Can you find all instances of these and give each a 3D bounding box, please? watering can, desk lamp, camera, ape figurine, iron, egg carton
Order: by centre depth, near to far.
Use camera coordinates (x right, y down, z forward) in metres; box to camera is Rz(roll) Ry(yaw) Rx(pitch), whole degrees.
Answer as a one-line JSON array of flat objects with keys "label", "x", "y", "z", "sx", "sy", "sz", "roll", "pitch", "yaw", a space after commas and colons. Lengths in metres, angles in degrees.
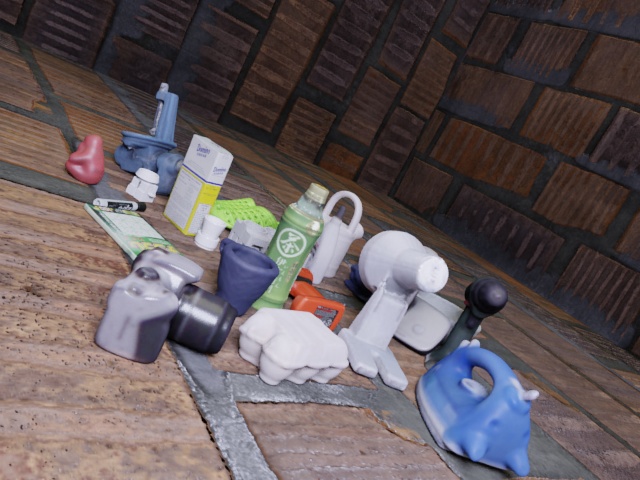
[{"label": "camera", "x": -0.168, "y": 0.079, "z": 0.675, "sx": 0.137, "sy": 0.101, "sz": 0.143, "roll": 26, "pitch": 12, "yaw": -7}, {"label": "egg carton", "x": -0.034, "y": 0.144, "z": 0.771, "sx": 0.151, "sy": 0.069, "sz": 0.107, "roll": 13, "pitch": 18, "yaw": -49}, {"label": "iron", "x": 0.227, "y": 0.221, "z": 0.850, "sx": 0.119, "sy": 0.141, "sz": 0.258, "roll": 24, "pitch": 13, "yaw": -18}, {"label": "desk lamp", "x": 0.123, "y": 0.101, "z": 0.952, "sx": 0.118, "sy": 0.213, "sz": 0.203, "roll": 23, "pitch": 13, "yaw": -18}, {"label": "ape figurine", "x": -0.441, "y": -0.159, "z": 1.093, "sx": 0.076, "sy": 0.092, "sz": 0.078, "roll": 33, "pitch": 13, "yaw": 26}, {"label": "watering can", "x": 0.033, "y": -0.021, "z": 1.310, "sx": 0.100, "sy": 0.194, "sz": 0.173, "roll": 30, "pitch": 12, "yaw": 13}]

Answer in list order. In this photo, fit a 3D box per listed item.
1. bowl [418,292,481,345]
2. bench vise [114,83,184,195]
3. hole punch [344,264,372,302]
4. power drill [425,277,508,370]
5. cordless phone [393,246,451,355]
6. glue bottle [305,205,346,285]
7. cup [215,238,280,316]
[{"label": "bowl", "x": 0.263, "y": 0.181, "z": 1.257, "sx": 0.167, "sy": 0.074, "sz": 0.167, "roll": 26, "pitch": 12, "yaw": -6}, {"label": "bench vise", "x": -0.341, "y": -0.221, "z": 1.266, "sx": 0.207, "sy": 0.219, "sz": 0.122, "roll": 30, "pitch": 12, "yaw": 11}, {"label": "hole punch", "x": 0.124, "y": 0.090, "z": 1.293, "sx": 0.101, "sy": 0.091, "sz": 0.108, "roll": 20, "pitch": 14, "yaw": -33}, {"label": "power drill", "x": 0.276, "y": 0.158, "z": 1.058, "sx": 0.075, "sy": 0.208, "sz": 0.230, "roll": 29, "pitch": 12, "yaw": 8}, {"label": "cordless phone", "x": 0.201, "y": 0.117, "z": 1.123, "sx": 0.147, "sy": 0.185, "sz": 0.094, "roll": 33, "pitch": 13, "yaw": 22}, {"label": "glue bottle", "x": 0.011, "y": 0.004, "z": 1.206, "sx": 0.037, "sy": 0.173, "sz": 0.078, "roll": 21, "pitch": 13, "yaw": -27}, {"label": "cup", "x": -0.128, "y": 0.058, "z": 0.865, "sx": 0.117, "sy": 0.095, "sz": 0.092, "roll": 36, "pitch": 15, "yaw": 35}]
